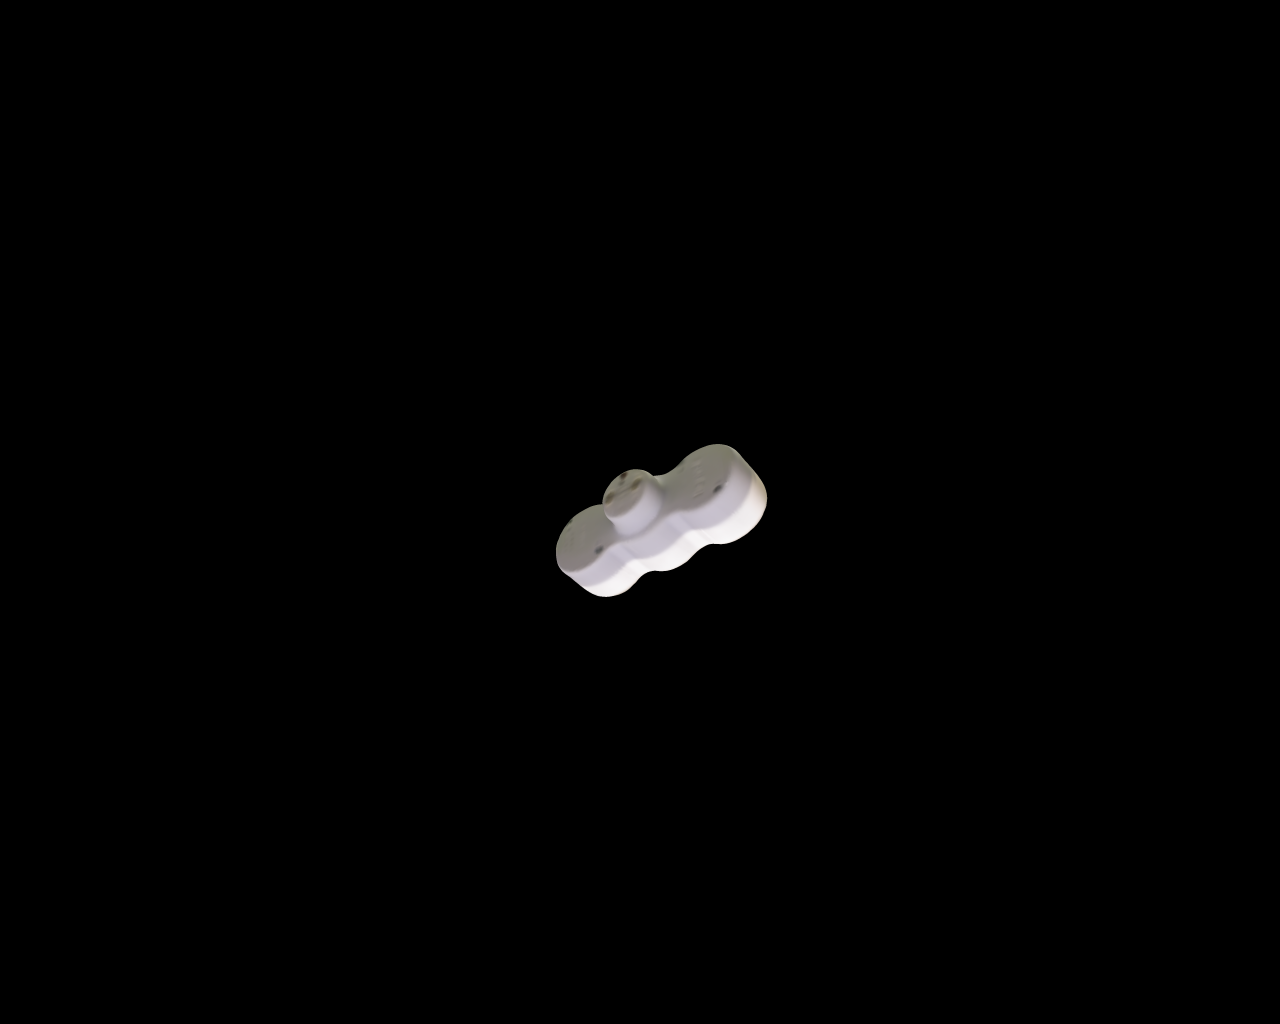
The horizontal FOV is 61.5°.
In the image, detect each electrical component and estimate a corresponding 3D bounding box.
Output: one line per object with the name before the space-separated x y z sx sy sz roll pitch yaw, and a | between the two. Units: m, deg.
electrical component | 0.001 -0.003 0.650 0.138 0.052 0.073 -26 -49 25
